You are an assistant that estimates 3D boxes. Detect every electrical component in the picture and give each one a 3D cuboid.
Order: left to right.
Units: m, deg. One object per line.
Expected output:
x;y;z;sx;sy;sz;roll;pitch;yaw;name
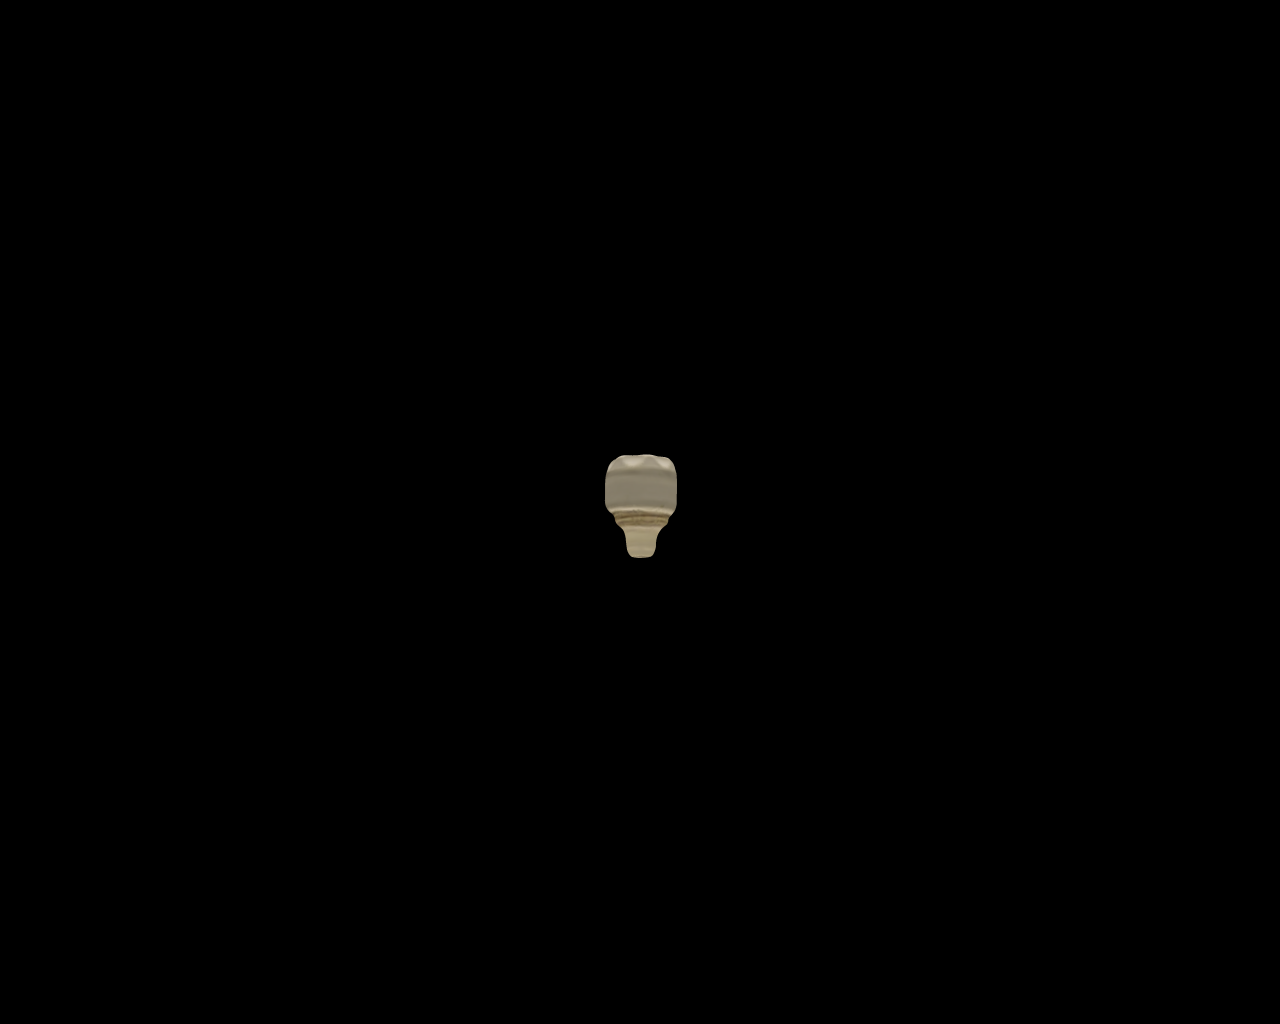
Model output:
0.001;-0.003;0.650;0.043;0.062;0.043;0;-7;0;electrical component
